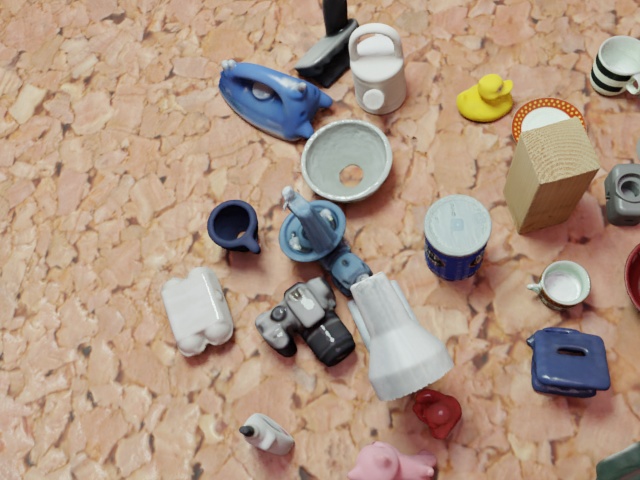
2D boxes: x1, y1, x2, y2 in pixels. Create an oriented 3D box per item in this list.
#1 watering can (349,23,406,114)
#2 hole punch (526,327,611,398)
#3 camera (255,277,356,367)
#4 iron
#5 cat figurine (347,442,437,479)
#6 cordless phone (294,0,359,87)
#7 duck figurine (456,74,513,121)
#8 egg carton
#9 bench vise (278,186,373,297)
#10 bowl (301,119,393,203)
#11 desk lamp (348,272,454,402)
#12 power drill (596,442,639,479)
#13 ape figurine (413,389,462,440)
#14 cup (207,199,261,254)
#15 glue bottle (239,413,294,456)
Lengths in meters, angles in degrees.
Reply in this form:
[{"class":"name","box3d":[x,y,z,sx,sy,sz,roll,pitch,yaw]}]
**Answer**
[{"class":"watering can","box3d":[0.108,-0.318,1.052,0.101,0.194,0.172,-19,68,3]},{"class":"hole punch","box3d":[0.377,0.183,0.874,0.108,0.091,0.101,4,71,11]},{"class":"camera","box3d":[-0.017,0.149,0.951,0.143,0.101,0.136,-37,68,-5]},{"class":"iron","box3d":[-0.113,-0.295,1.110,0.257,0.142,0.119,23,76,17]},{"class":"cat figurine","box3d":[0.108,0.338,0.850,0.127,0.118,0.067,4,71,12]},{"class":"cordless phone","box3d":[0.007,-0.402,1.106,0.094,0.185,0.148,38,80,20]},{"class":"duck figurine","box3d":[0.306,-0.271,1.058,0.104,0.086,0.077,-4,69,9]},{"class":"egg carton","box3d":[-0.216,0.124,1.012,0.107,0.069,0.150,-26,68,0]},{"class":"bench vise","box3d":[0.015,-0.007,0.939,0.207,0.220,0.121,26,76,18]},{"class":"bowl","box3d":[0.052,-0.134,1.058,0.167,0.075,0.167,-3,69,9]},{"class":"desk lamp","box3d":[0.108,0.143,0.870,0.118,0.214,0.203,-26,67,0]},{"class":"power drill","box3d":[0.451,0.310,0.751,0.229,0.209,0.075,-28,67,-1]},{"class":"ape figurine","box3d":[0.180,0.266,0.878,0.076,0.092,0.078,-7,69,8]},{"class":"cup","box3d":[-0.138,-0.007,1.033,0.092,0.095,0.117,-44,69,-7]},{"class":"glue bottle","box3d":[-0.091,0.294,0.871,0.078,0.173,0.037,30,78,19]}]
